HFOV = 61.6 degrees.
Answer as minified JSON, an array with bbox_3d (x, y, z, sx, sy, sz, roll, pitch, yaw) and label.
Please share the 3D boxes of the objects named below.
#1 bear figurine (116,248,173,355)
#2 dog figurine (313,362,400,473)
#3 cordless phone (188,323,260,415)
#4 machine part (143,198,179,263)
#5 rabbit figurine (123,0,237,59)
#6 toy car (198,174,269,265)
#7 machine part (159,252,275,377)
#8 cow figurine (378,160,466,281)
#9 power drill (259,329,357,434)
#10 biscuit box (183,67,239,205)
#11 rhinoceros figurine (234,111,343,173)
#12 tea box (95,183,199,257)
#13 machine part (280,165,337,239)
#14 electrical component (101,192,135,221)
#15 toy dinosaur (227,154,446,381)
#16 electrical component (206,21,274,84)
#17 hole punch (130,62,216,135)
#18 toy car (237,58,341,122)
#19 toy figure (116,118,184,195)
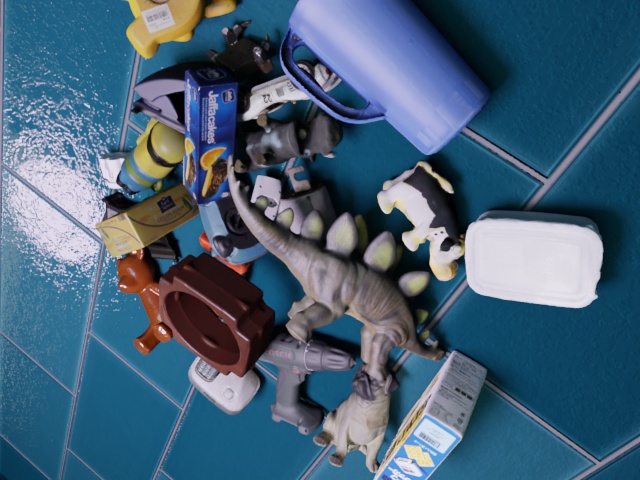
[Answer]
[{"bbox_3d":[-0.366,0.117,1.120,0.120,0.132,0.195,-29,104,34],"label":"bear figurine"},{"bbox_3d":[0.075,0.301,0.990,0.172,0.121,0.190,15,89,67],"label":"dog figurine"},{"bbox_3d":[-0.179,0.258,1.110,0.147,0.089,0.184,38,126,8],"label":"cordless phone"},{"bbox_3d":[-0.327,-0.019,1.075,0.084,0.039,0.138,11,122,32],"label":"machine part"},{"bbox_3d":[-0.210,-0.340,0.766,0.162,0.173,0.121,-32,101,-5],"label":"rabbit figurine"},{"bbox_3d":[-0.160,-0.032,0.929,0.103,0.109,0.161,-26,92,56],"label":"toy car"},{"bbox_3d":[-0.184,0.133,0.955,0.201,0.087,0.201,32,140,14],"label":"machine part"},{"bbox_3d":[0.163,-0.027,0.757,0.098,0.068,0.167,-32,97,32],"label":"cow figurine"},{"bbox_3d":[-0.035,0.270,1.032,0.232,0.086,0.207,13,125,27],"label":"power drill"},{"bbox_3d":[-0.163,-0.151,0.795,0.059,0.063,0.202,51,144,37],"label":"biscuit box"},{"bbox_3d":[-0.050,-0.141,0.797,0.190,0.112,0.073,-5,85,47],"label":"rhinoceros figurine"},{"bbox_3d":[-0.297,-0.041,0.959,0.098,0.169,0.068,-13,107,37],"label":"tea box"},{"bbox_3d":[-0.002,-0.003,0.861,0.079,0.079,0.243,-9,112,34],"label":"machine part"},{"bbox_3d":[-0.409,-0.032,1.112,0.075,0.048,0.119,28,125,17],"label":"electrical component"},{"bbox_3d":[0.032,0.060,0.794,0.471,0.105,0.198,33,94,-22],"label":"toy dinosaur"},{"bbox_3d":[-0.113,-0.273,0.782,0.102,0.078,0.045,47,163,34],"label":"electrical component"},{"bbox_3d":[-0.216,-0.234,0.833,0.116,0.142,0.092,23,128,2],"label":"hole punch"},{"bbox_3d":[-0.051,-0.216,0.774,0.202,0.073,0.056,-9,107,35],"label":"toy car"},{"bbox_3d":[-0.291,-0.140,0.946,0.180,0.089,0.082,-35,139,28],"label":"toy figure"}]
